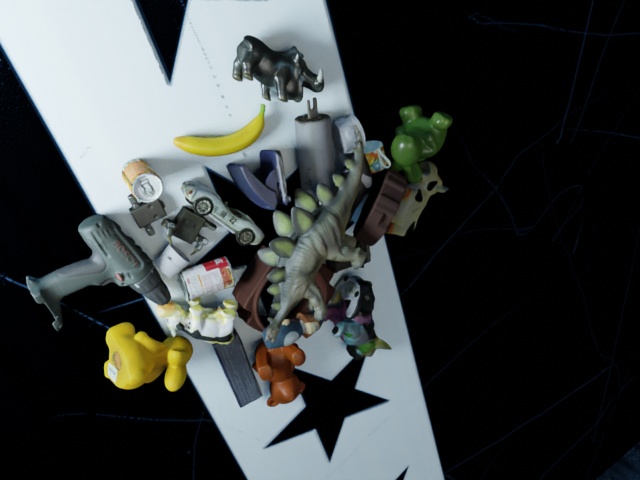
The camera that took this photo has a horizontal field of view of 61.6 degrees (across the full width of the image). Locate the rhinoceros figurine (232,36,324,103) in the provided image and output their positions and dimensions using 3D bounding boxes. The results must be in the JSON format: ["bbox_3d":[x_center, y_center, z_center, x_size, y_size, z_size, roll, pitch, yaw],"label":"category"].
[{"bbox_3d":[-0.079,-0.325,1.042,0.190,0.073,0.112,17,90,-33],"label":"rhinoceros figurine"}]

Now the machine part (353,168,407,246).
[{"bbox_3d":[0.135,-0.071,1.206,0.056,0.179,0.179,26,97,-4],"label":"machine part"}]

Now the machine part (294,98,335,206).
[{"bbox_3d":[-0.010,-0.176,1.138,0.079,0.079,0.242,-16,119,-24],"label":"machine part"}]

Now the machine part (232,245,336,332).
[{"bbox_3d":[-0.078,0.118,1.220,0.201,0.087,0.201,32,93,-35],"label":"machine part"}]

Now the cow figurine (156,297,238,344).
[{"bbox_3d":[-0.262,0.172,1.136,0.167,0.068,0.098,7,112,-13],"label":"cow figurine"}]

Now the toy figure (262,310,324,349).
[{"bbox_3d":[-0.051,0.194,1.184,0.154,0.058,0.064,-18,157,-25],"label":"toy figure"}]

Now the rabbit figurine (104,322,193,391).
[{"bbox_3d":[-0.330,0.233,1.097,0.173,0.163,0.121,-2,100,-49],"label":"rabbit figurine"}]

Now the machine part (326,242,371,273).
[{"bbox_3d":[0.073,0.043,1.302,0.139,0.039,0.084,-19,124,-36],"label":"machine part"}]

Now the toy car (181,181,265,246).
[{"bbox_3d":[-0.196,-0.054,1.082,0.056,0.074,0.201,-50,127,1],"label":"toy car"}]

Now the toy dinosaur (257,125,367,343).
[{"bbox_3d":[-0.002,-0.003,1.109,0.198,0.105,0.471,33,84,-27],"label":"toy dinosaur"}]

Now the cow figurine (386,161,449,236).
[{"bbox_3d":[0.230,-0.100,1.310,0.127,0.086,0.194,14,106,-37],"label":"cow figurine"}]

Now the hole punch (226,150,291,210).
[{"bbox_3d":[-0.123,-0.114,1.069,0.092,0.142,0.115,-19,106,-25],"label":"hole punch"}]

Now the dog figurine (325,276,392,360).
[{"bbox_3d":[0.110,0.207,1.361,0.219,0.109,0.191,33,89,-41],"label":"dog figurine"}]

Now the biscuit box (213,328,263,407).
[{"bbox_3d":[-0.195,0.288,1.240,0.063,0.059,0.202,-25,122,-18],"label":"biscuit box"}]

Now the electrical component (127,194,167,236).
[{"bbox_3d":[-0.329,-0.055,1.034,0.063,0.021,0.093,-29,122,-18],"label":"electrical component"}]

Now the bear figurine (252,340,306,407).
[{"bbox_3d":[-0.089,0.329,1.282,0.120,0.132,0.195,-18,113,-15],"label":"bear figurine"}]

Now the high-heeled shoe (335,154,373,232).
[{"bbox_3d":[0.037,-0.076,1.189,0.145,0.086,0.248,-34,143,-34],"label":"high-heeled shoe"}]

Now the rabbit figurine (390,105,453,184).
[{"bbox_3d":[0.200,-0.212,1.206,0.170,0.121,0.159,-39,152,-50],"label":"rabbit figurine"}]

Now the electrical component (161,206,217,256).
[{"bbox_3d":[-0.263,-0.020,1.074,0.102,0.045,0.078,38,90,-36],"label":"electrical component"}]

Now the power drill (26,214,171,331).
[{"bbox_3d":[-0.416,0.082,1.008,0.207,0.086,0.231,-29,121,-13],"label":"power drill"}]
